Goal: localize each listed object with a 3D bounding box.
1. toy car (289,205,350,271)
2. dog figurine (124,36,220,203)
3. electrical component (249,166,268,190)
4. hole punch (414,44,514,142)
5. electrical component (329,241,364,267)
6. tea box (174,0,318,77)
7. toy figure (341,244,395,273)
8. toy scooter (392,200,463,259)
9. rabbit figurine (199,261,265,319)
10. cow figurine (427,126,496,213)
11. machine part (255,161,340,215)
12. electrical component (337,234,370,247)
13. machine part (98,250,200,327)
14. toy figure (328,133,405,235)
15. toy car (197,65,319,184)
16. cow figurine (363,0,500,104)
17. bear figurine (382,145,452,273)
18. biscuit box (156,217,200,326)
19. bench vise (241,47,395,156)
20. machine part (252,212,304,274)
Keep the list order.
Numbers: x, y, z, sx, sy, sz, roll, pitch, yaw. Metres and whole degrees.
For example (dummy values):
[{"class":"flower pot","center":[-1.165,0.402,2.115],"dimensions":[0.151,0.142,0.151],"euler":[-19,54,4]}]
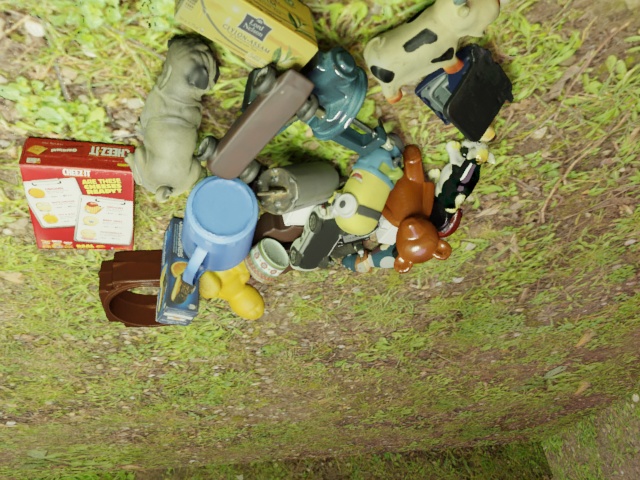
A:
[{"class":"toy car","center":[-0.002,-0.003,1.026],"dimensions":[0.073,0.056,0.201],"euler":[5,143,-22]},{"class":"dog figurine","center":[-0.200,-0.166,0.753],"dimensions":[0.121,0.172,0.190],"euler":[-3,153,-29]},{"class":"electrical component","center":[-0.098,-0.099,0.992],"dimensions":[0.063,0.021,0.094],"euler":[5,141,-20]},{"class":"hole punch","center":[0.227,-0.233,0.846],"dimensions":[0.142,0.092,0.115],"euler":[30,99,-39]},{"class":"electrical component","center":[0.052,0.020,1.174],"dimensions":[0.102,0.045,0.078],"euler":[-14,146,5]},{"class":"tea box","center":[-0.091,-0.283,0.672],"dimensions":[0.169,0.098,0.068],"euler":[18,137,-36]},{"class":"toy figure","center":[0.124,0.041,1.215],"dimensions":[0.155,0.058,0.064],"euler":[-16,103,9]},{"class":"toy scooter","center":[0.243,-0.017,1.143],"dimensions":[0.135,0.075,0.184],"euler":[0,137,-49]},{"class":"rabbit figurine","center":[-0.188,0.098,1.121],"dimensions":[0.173,0.122,0.162],"euler":[51,158,-22]},{"class":"cow figurine","center":[0.262,-0.129,0.974],"dimensions":[0.068,0.098,0.167],"euler":[8,142,-15]},{"class":"machine part","center":[-0.033,-0.090,0.901],"dimensions":[0.079,0.079,0.243],"euler":[-32,177,28]},{"class":"electrical component","center":[0.058,-0.040,1.091],"dimensions":[0.075,0.048,0.119],"euler":[-13,146,2]},{"class":"machine part","center":[-0.365,0.111,1.164],"dimensions":[0.201,0.087,0.200],"euler":[0,144,-11]},{"class":"toy figure","center":[0.088,-0.093,0.918],"dimensions":[0.089,0.180,0.082],"euler":[34,170,-9]},{"class":"toy car","center":[-0.086,-0.156,0.732],"dimensions":[0.089,0.053,0.202],"euler":[26,128,-31]},{"class":"cow figurine","center":[0.152,-0.286,0.745],"dimensions":[0.195,0.085,0.127],"euler":[-23,149,19]},{"class":"bear figurine","center":[0.157,-0.051,0.973],"dimensions":[0.120,0.196,0.131],"euler":[-17,143,15]},{"class":"biscuit box","center":[-0.263,0.056,1.009],"dimensions":[0.063,0.203,0.059],"euler":[14,140,-28]},{"class":"bench vise","center":[0.008,-0.185,0.819],"dimensions":[0.240,0.129,0.223],"euler":[24,138,-33]},{"class":"machine part","center":[-0.067,0.006,1.117],"dimensions":[0.179,0.056,0.179],"euler":[-7,145,-5]}]
